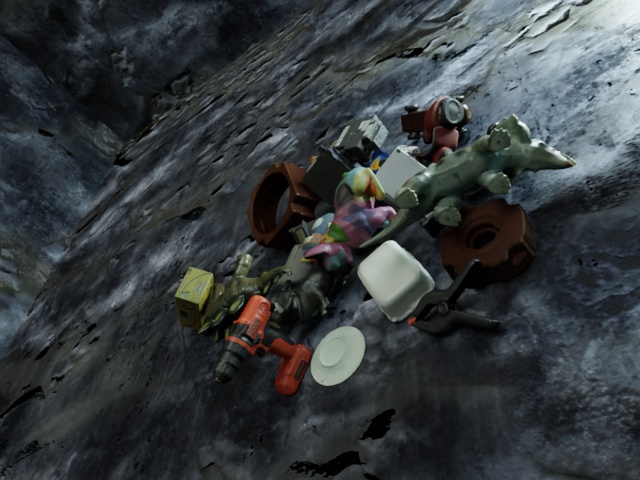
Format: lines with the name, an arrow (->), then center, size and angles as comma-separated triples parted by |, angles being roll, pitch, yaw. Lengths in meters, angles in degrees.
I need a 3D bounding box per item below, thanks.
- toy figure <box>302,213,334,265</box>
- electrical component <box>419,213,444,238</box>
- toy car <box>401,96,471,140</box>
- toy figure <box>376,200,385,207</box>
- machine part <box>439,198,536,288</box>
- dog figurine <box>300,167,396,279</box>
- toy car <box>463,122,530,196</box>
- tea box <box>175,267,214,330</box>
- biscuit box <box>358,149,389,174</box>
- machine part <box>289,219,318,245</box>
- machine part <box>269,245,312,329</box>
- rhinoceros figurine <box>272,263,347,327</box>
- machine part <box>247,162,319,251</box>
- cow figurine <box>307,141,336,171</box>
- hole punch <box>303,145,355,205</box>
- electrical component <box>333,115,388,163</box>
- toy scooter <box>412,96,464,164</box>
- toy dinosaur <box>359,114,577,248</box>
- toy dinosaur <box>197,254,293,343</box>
toy figure -> -0.002, -0.002, 1.244 | 0.058, 0.064, 0.154 | 23, 46, 13
electrical component -> 0.235, -0.067, 1.135 | 0.075, 0.047, 0.119 | -36, 35, 13
toy car -> 0.280, -0.294, 1.307 | 0.053, 0.089, 0.202 | -19, 14, -35
toy figure -> 0.093, -0.054, 1.241 | 0.180, 0.089, 0.082 | -63, -2, -18
machine part -> 0.300, 0.003, 0.974 | 0.179, 0.056, 0.179 | -29, 37, 24
dog figurine -> 0.045, -0.030, 1.125 | 0.219, 0.191, 0.108 | -29, -2, -14
toy car -> 0.347, -0.170, 1.118 | 0.202, 0.056, 0.074 | -45, 39, 2
tea box -> -0.326, 0.158, 1.413 | 0.169, 0.068, 0.098 | 104, -176, -57
biscuit box -> 0.155, -0.180, 1.341 | 0.063, 0.059, 0.203 | -44, 31, 4
machine part -> -0.002, -0.022, 1.339 | 0.139, 0.084, 0.039 | -25, 9, 14
machine part -> -0.057, 0.098, 1.254 | 0.079, 0.079, 0.243 | -11, 45, 42
rhinoceros figurine -> -0.024, 0.113, 1.153 | 0.190, 0.112, 0.073 | -48, -10, -15
machine part -> -0.101, -0.088, 1.439 | 0.201, 0.087, 0.201 | -50, 44, 30
cow figurine -> 0.022, -0.201, 1.494 | 0.127, 0.085, 0.195 | 8, 60, 55
hole punch -> 0.037, -0.168, 1.380 | 0.115, 0.142, 0.092 | -47, -3, 29
electrical component -> 0.106, -0.254, 1.369 | 0.134, 0.058, 0.115 | 1, 57, 51
toy scooter -> 0.264, -0.231, 1.235 | 0.135, 0.075, 0.183 | 176, 97, -66
toy dinosaur -> 0.254, -0.111, 1.008 | 0.405, 0.131, 0.192 | -25, 5, 16
toy dinosaur -> -0.184, 0.141, 1.262 | 0.471, 0.105, 0.199 | -44, 23, 42
